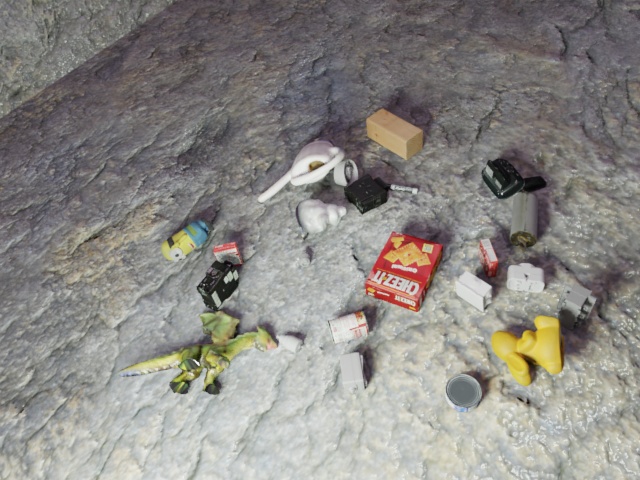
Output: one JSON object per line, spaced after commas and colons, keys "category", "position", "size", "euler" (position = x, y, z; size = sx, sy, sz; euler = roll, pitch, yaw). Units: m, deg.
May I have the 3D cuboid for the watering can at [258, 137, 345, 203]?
{"category": "watering can", "position": [-0.062, -0.255, 1.833], "size": [0.345, 0.102, 0.229], "euler": [-23, 27, 21]}

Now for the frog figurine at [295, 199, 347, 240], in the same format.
{"category": "frog figurine", "position": [0.005, -0.084, 1.678], "size": [0.159, 0.120, 0.140], "euler": [-18, 28, 9]}

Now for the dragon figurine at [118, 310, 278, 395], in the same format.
{"category": "dragon figurine", "position": [-0.325, 0.292, 1.428], "size": [0.410, 0.119, 0.248], "euler": [2, 32, 8]}
